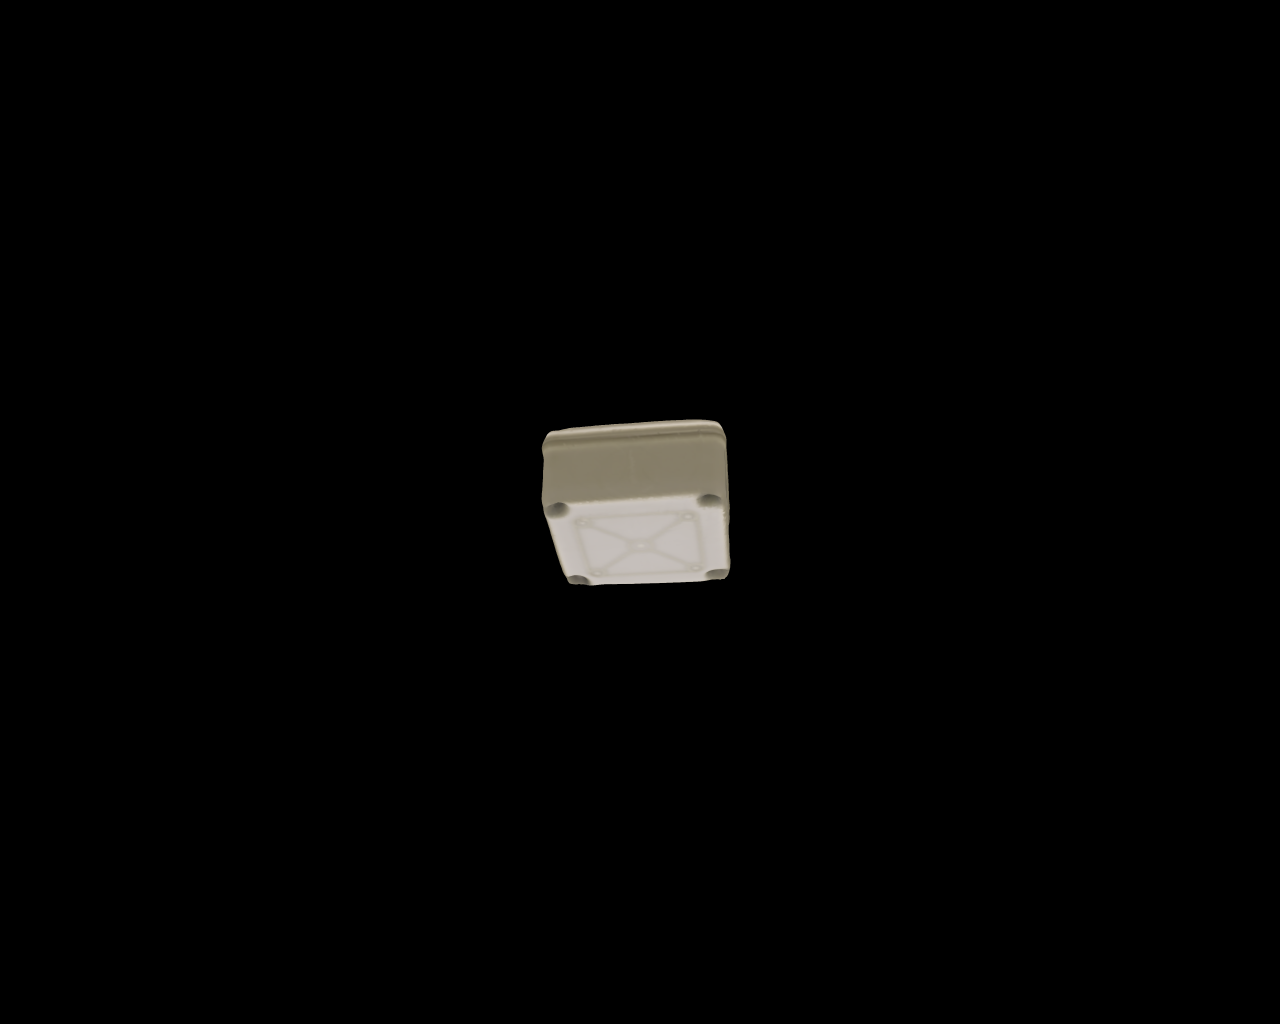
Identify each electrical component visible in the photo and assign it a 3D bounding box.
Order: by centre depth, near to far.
[{"bbox_3d":[0.001,-0.003,0.650,0.109,0.056,0.108,-3,-32,5],"label":"electrical component"}]
